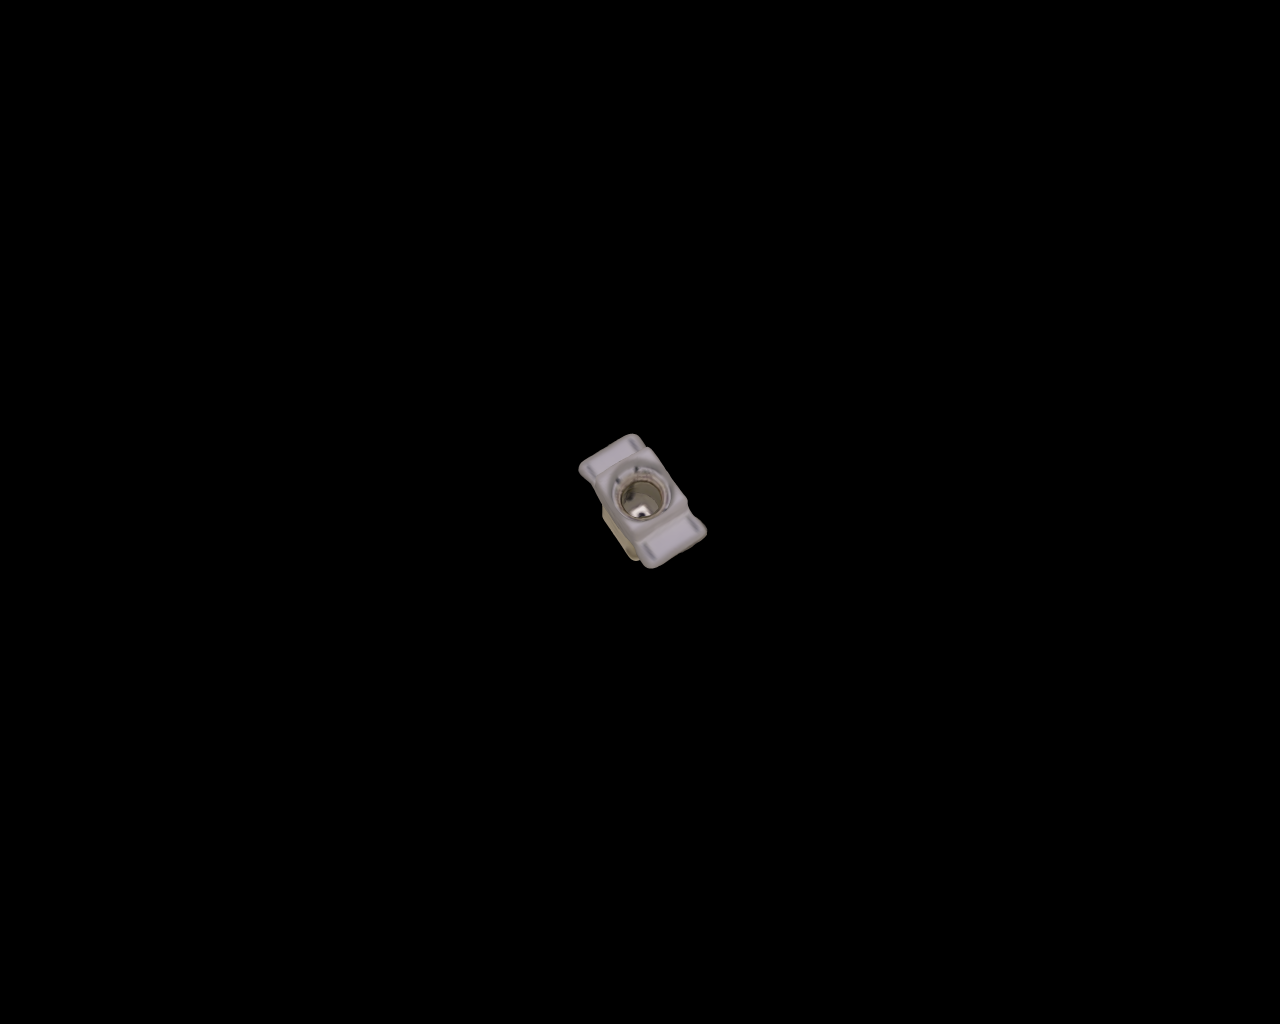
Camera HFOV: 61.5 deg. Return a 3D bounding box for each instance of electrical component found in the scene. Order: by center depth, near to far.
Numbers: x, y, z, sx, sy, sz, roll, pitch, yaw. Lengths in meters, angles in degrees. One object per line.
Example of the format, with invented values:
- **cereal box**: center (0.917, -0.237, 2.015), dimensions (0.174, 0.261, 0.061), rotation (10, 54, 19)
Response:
- **electrical component**: center (0.001, -0.003, 0.650), dimensions (0.042, 0.081, 0.063), rotation (-30, -19, -12)
